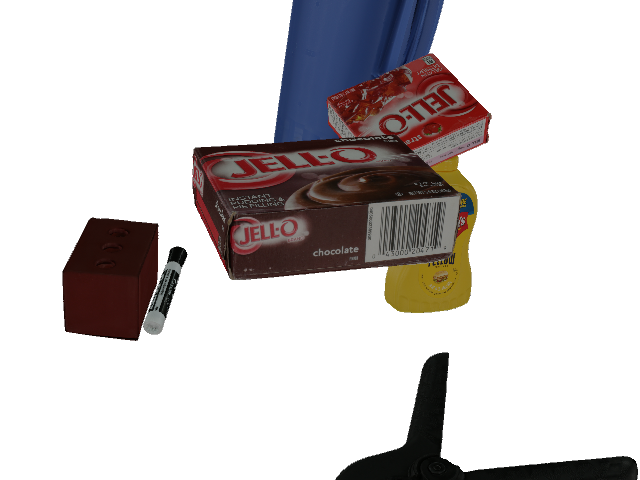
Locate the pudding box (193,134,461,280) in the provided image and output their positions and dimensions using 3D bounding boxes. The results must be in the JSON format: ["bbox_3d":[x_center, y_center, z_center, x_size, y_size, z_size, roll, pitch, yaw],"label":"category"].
[{"bbox_3d":[0.000,-0.019,0.522,0.113,0.039,0.090,-3,26,-16],"label":"pudding box"}]

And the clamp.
[{"bbox_3d":[0.067,0.146,0.660,0.209,0.036,0.165,-23,37,-30],"label":"clamp"}]

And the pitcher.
[{"bbox_3d":[0.033,-0.194,1.060,0.145,0.243,0.149,11,19,-1],"label":"pitcher"}]

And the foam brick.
[{"bbox_3d":[-0.146,0.026,0.751,0.053,0.051,0.078,6,29,-1],"label":"foam brick"}]

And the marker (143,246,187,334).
[{"bbox_3d":[-0.155,0.047,1.076,0.020,0.020,0.121,0,38,8],"label":"marker"}]

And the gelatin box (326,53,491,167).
[{"bbox_3d":[0.060,-0.083,0.727,0.089,0.073,0.030,-25,-36,-15],"label":"gelatin box"}]

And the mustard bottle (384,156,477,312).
[{"bbox_3d":[0.123,-0.020,1.157,0.096,0.192,0.058,-4,20,-20],"label":"mustard bottle"}]
